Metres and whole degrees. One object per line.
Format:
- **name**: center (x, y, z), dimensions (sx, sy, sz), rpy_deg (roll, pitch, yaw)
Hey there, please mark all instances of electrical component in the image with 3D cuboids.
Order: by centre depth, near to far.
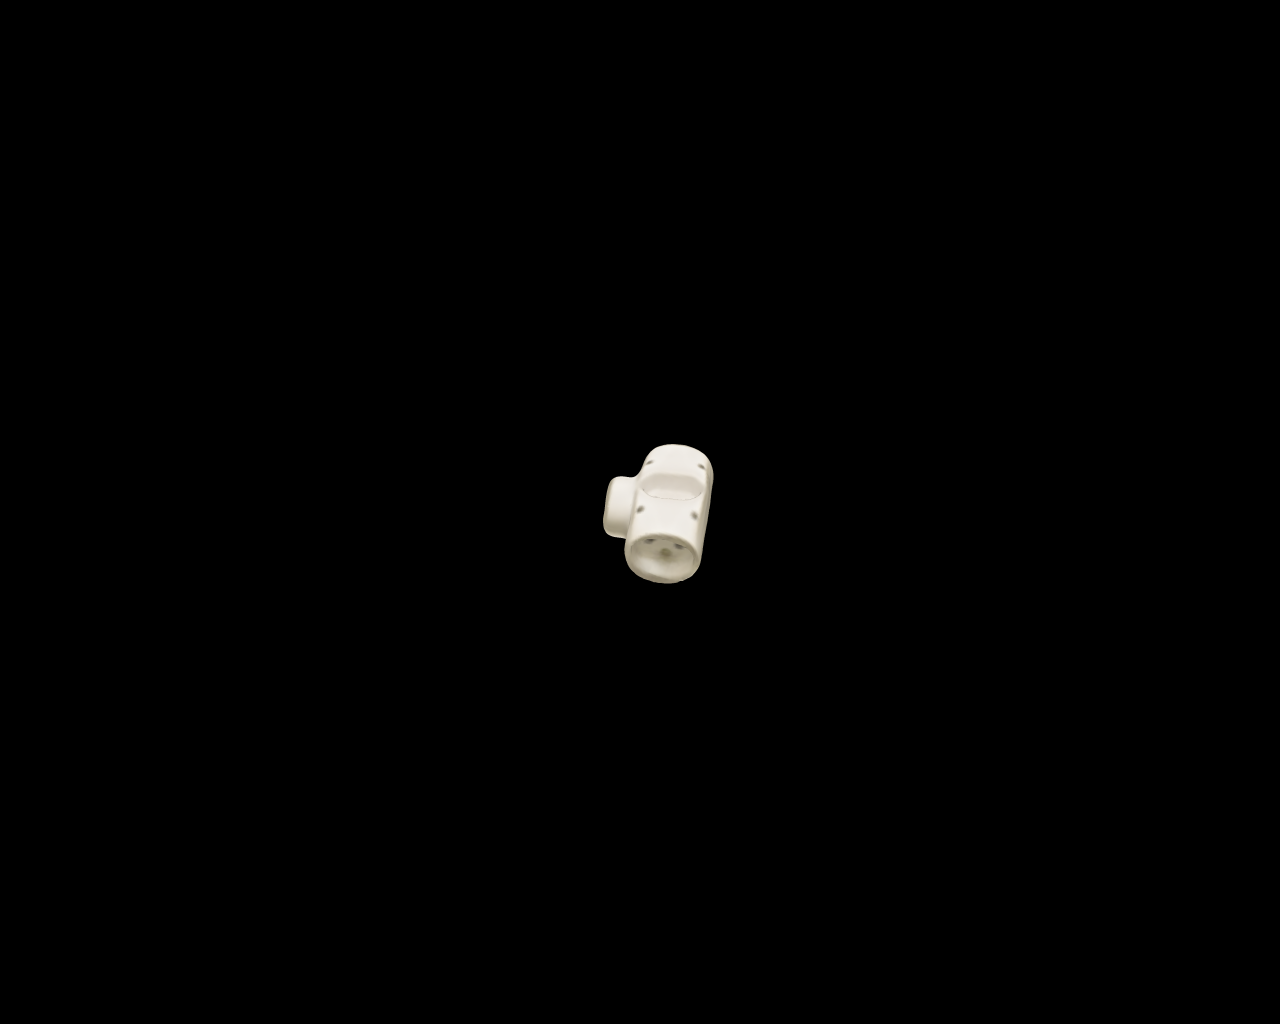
- **electrical component**: center (0.001, -0.003, 0.650), dimensions (0.079, 0.077, 0.043), rpy_deg (7, -43, 7)
